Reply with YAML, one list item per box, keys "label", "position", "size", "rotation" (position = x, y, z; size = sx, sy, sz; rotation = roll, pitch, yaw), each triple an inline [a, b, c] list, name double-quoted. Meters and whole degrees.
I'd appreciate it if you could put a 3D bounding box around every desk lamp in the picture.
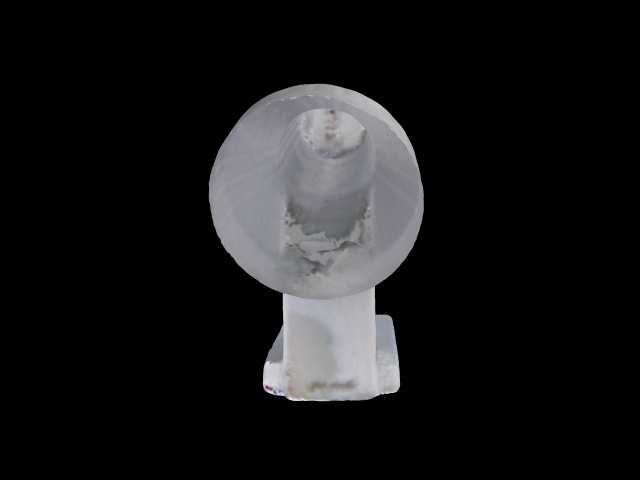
- label: "desk lamp"
  position: [0.004, 0.001, 0.400]
  size: [0.118, 0.213, 0.203]
  rotation: [1, 11, 4]
